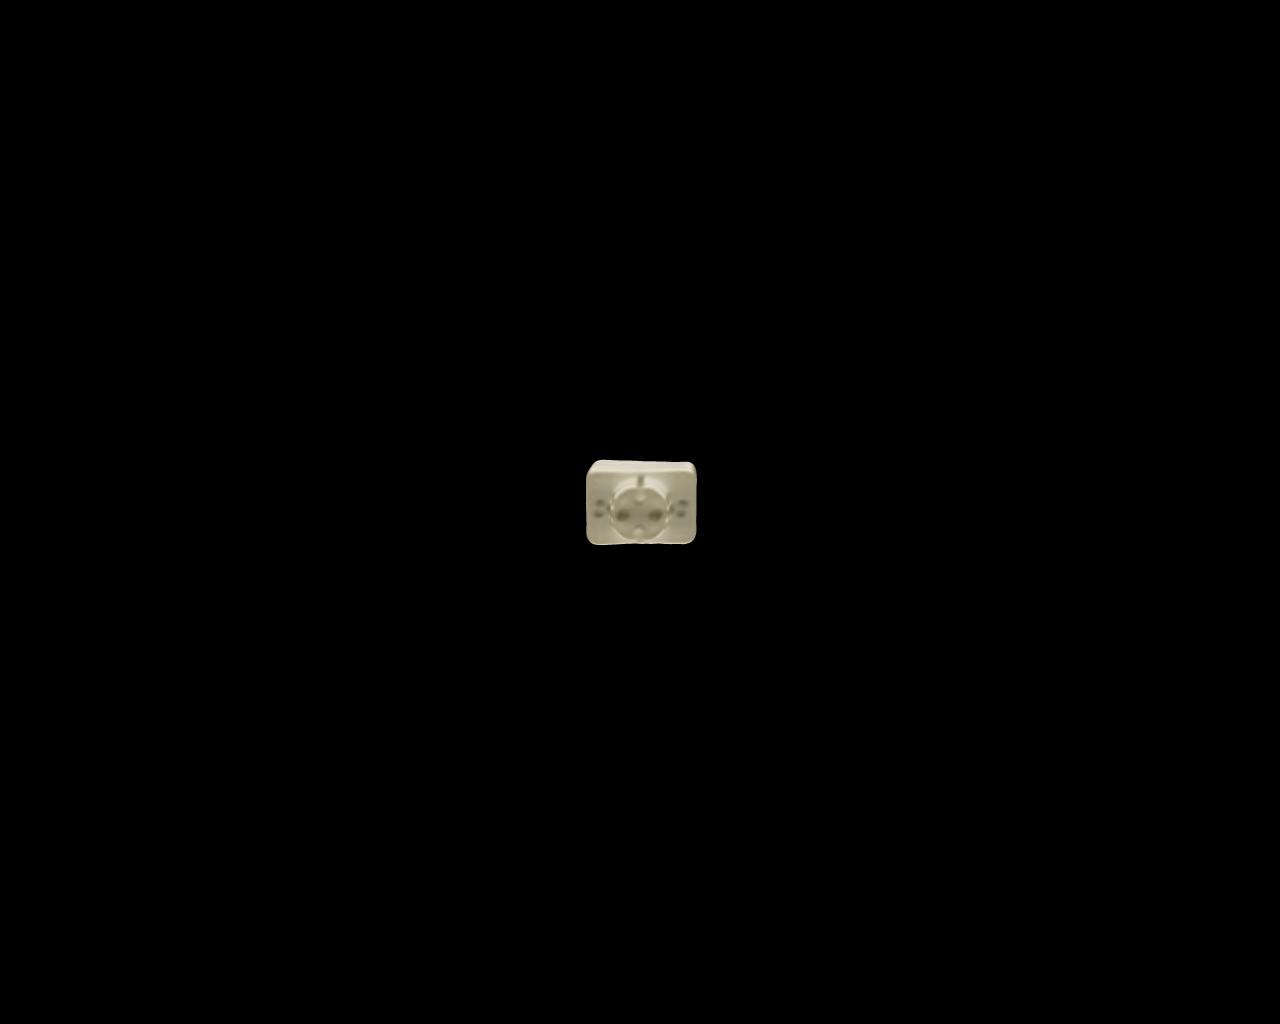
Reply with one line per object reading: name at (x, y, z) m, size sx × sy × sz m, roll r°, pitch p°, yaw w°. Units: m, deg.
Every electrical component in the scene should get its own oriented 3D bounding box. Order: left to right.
electrical component at (0.001, -0.003, 0.650) m, size 0.066 × 0.047 × 0.077 m, roll 0°, pitch 12°, yaw 2°
